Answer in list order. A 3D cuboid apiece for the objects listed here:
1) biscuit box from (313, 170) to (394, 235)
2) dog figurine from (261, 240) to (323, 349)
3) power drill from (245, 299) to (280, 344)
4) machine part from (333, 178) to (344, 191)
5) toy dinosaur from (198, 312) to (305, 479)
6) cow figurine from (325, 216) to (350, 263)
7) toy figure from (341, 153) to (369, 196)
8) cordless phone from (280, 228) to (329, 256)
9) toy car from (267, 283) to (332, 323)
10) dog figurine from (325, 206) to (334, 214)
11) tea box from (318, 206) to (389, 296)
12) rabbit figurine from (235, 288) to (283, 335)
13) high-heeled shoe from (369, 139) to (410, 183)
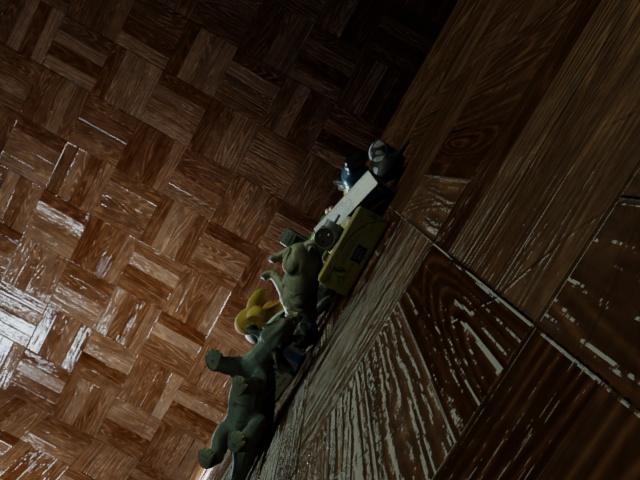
[{"bbox_3d":[0.075,-0.062,1.241,0.202,0.062,0.059,-47,42,19],"label":"biscuit box"},{"bbox_3d":[-0.031,0.116,1.145,0.191,0.121,0.172,65,148,30],"label":"dog figurine"},{"bbox_3d":[-0.145,0.286,1.706,0.232,0.086,0.207,-33,-29,-45],"label":"power drill"},{"bbox_3d":[0.103,-0.139,1.495,0.084,0.138,0.039,6,76,46],"label":"machine part"},{"bbox_3d":[-0.134,0.323,1.050,0.192,0.131,0.404,6,-85,-57],"label":"toy dinosaur"},{"bbox_3d":[0.055,0.036,1.182,0.167,0.068,0.098,-62,13,11],"label":"cow figurine"},{"bbox_3d":[0.095,-0.138,1.385,0.179,0.089,0.082,69,-150,-47],"label":"toy figure"},{"bbox_3d":[-0.003,-0.005,1.442,0.146,0.184,0.089,-61,-2,6],"label":"cordless phone"},{"bbox_3d":[-0.056,0.177,1.259,0.201,0.074,0.056,-47,-20,9],"label":"toy car"},{"bbox_3d":[0.026,0.016,1.587,0.219,0.108,0.191,-64,3,-7],"label":"dog figurine"},{"bbox_3d":[0.064,0.021,1.077,0.169,0.068,0.098,-61,0,3],"label":"tea box"},{"bbox_3d":[-0.142,0.208,1.401,0.162,0.173,0.122,77,-172,-51],"label":"rabbit figurine"},{"bbox_3d":[0.151,-0.185,1.375,0.145,0.086,0.249,-54,11,-10],"label":"high-heeled shoe"}]
